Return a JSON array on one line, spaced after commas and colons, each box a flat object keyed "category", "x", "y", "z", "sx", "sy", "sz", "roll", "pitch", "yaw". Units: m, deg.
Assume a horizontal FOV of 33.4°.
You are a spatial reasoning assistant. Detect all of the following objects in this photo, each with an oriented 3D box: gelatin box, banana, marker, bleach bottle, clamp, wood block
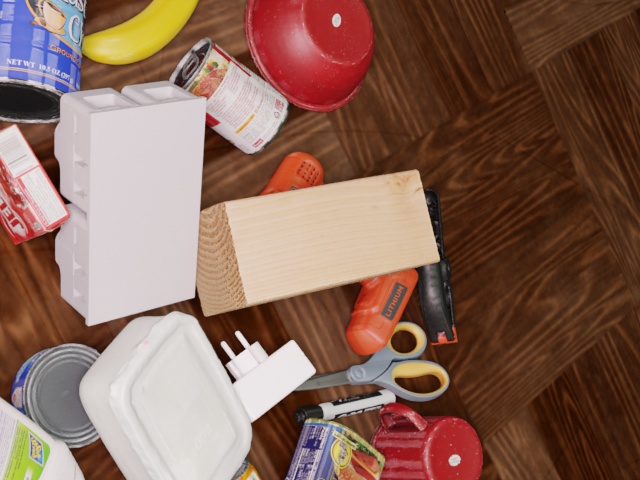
[{"category": "gelatin box", "x": -0.251, "y": -0.043, "z": 0.877, "sx": 0.030, "sy": 0.073, "sz": 0.089, "roll": -36, "pitch": 103, "yaw": -34}, {"category": "banana", "x": -0.157, "y": -0.220, "z": 1.004, "sx": 0.069, "sy": 0.037, "sz": 0.197, "roll": 53, "pitch": 56, "yaw": -17}, {"category": "marker", "x": 0.025, "y": 0.168, "z": 1.071, "sx": 0.120, "sy": 0.020, "sz": 0.020, "roll": -5, "pitch": 84, "yaw": -37}, {"category": "bleach bottle", "x": -0.254, "y": 0.165, "z": 0.783, "sx": 0.250, "sy": 0.068, "sz": 0.102, "roll": 50, "pitch": 40, "yaw": -44}, {"category": "clamp", "x": 0.116, "y": 0.027, "z": 1.129, "sx": 0.120, "sy": 0.039, "sz": 0.171, "roll": 0, "pitch": 79, "yaw": -67}, {"category": "wood block", "x": -0.007, "y": 0.001, "z": 0.967, "sx": 0.205, "sy": 0.090, "sz": 0.091, "roll": -12, "pitch": 86, "yaw": -32}]

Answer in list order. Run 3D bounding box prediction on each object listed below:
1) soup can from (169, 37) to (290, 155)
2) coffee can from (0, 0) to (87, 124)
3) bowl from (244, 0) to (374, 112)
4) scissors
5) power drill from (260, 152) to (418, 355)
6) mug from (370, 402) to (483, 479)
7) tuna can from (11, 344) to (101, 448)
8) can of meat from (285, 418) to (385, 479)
[{"category": "soup can", "x": -0.087, "y": -0.136, "z": 1.020, "sx": 0.102, "sy": 0.069, "sz": 0.068, "roll": 35, "pitch": 62, "yaw": -26}, {"category": "coffee can", "x": -0.247, "y": -0.180, "z": 0.888, "sx": 0.102, "sy": 0.103, "sz": 0.140, "roll": 11, "pitch": 75, "yaw": -35}, {"category": "bowl", "x": 0.003, "y": -0.218, "z": 1.111, "sx": 0.161, "sy": 0.055, "sz": 0.162, "roll": 9, "pitch": 75, "yaw": -35}, {"category": "scissors", "x": 0.041, "y": 0.121, "z": 1.092, "sx": 0.201, "sy": 0.016, "sz": 0.096, "roll": 10, "pitch": 56, "yaw": -23}, {"category": "power drill", "x": -0.002, "y": 0.031, "z": 1.050, "sx": 0.187, "sy": 0.057, "sz": 0.184, "roll": 41, "pitch": 60, "yaw": -19}, {"category": "mug", "x": 0.104, "y": 0.211, "z": 1.081, "sx": 0.093, "sy": 0.082, "sz": 0.117, "roll": -42, "pitch": 106, "yaw": -34}, {"category": "tuna can", "x": -0.213, "y": 0.131, "z": 0.894, "sx": 0.085, "sy": 0.034, "sz": 0.086, "roll": 8, "pitch": 76, "yaw": -35}, {"category": "can of meat", "x": 0.013, "y": 0.229, "z": 1.017, "sx": 0.102, "sy": 0.058, "sz": 0.084, "roll": 46, "pitch": 53, "yaw": -40}]
